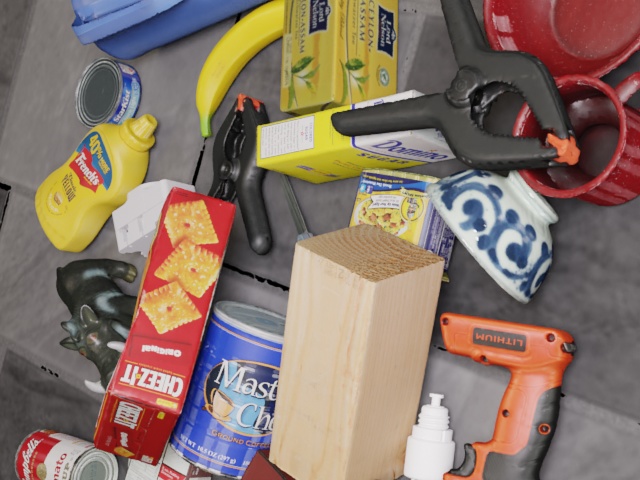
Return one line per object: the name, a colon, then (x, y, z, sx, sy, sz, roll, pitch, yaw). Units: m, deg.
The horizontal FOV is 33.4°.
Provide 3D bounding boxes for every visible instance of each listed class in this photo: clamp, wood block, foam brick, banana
clamp: (0.107, -0.107, 0.824, 0.165, 0.036, 0.210, -52, 54, 12)
wood block: (0.028, 0.102, 0.890, 0.090, 0.090, 0.206, 26, 119, 37)
foam brick: (-0.027, 0.224, 0.966, 0.051, 0.078, 0.053, 39, 107, 40)
clamp: (-0.077, -0.061, 1.085, 0.120, 0.039, 0.171, 14, 91, 40)
banana: (-0.073, -0.196, 1.110, 0.198, 0.037, 0.070, -45, 74, 27)

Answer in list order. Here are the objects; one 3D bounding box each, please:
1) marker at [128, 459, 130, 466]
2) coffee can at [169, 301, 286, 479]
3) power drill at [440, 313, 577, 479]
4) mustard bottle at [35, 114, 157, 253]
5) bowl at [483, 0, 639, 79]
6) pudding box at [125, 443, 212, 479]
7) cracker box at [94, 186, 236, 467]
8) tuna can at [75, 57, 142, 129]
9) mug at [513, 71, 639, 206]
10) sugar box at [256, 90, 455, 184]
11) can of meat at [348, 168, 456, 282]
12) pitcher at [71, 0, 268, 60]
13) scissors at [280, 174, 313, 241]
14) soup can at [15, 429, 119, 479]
marker: (-0.196, 0.217, 1.150, 0.020, 0.020, 0.121, -1, 81, 40)
coffee can: (-0.072, 0.140, 1.002, 0.103, 0.102, 0.140, 24, 98, 40)
power drill: (0.122, 0.154, 0.840, 0.185, 0.057, 0.187, 6, 88, 20)
mustard bottle: (-0.249, -0.076, 1.222, 0.192, 0.058, 0.096, -41, 58, 27)
bowl: (0.212, -0.194, 0.850, 0.162, 0.055, 0.162, -8, 77, 39)
pudding box: (-0.150, 0.219, 1.098, 0.090, 0.039, 0.113, 19, 93, 41)
cracker box: (-0.147, 0.083, 1.001, 0.164, 0.072, 0.213, 118, 167, -58)
tuna can: (-0.249, -0.170, 1.254, 0.086, 0.033, 0.086, -9, 76, 39)
mug: (0.214, -0.080, 0.811, 0.117, 0.081, 0.093, -51, 54, 22)
sugar box: (0.038, -0.089, 0.956, 0.177, 0.093, 0.048, -5, 79, 40)
can of meat: (0.073, -0.015, 0.938, 0.102, 0.057, 0.084, 13, 89, 41)
pitcher: (-0.142, -0.276, 1.115, 0.243, 0.144, 0.149, -10, 74, 36)
scissors: (-0.007, 0.001, 0.998, 0.096, 0.016, 0.202, 117, 143, -60)
soup can: (-0.281, 0.253, 1.185, 0.102, 0.068, 0.068, 6, 86, 40)
